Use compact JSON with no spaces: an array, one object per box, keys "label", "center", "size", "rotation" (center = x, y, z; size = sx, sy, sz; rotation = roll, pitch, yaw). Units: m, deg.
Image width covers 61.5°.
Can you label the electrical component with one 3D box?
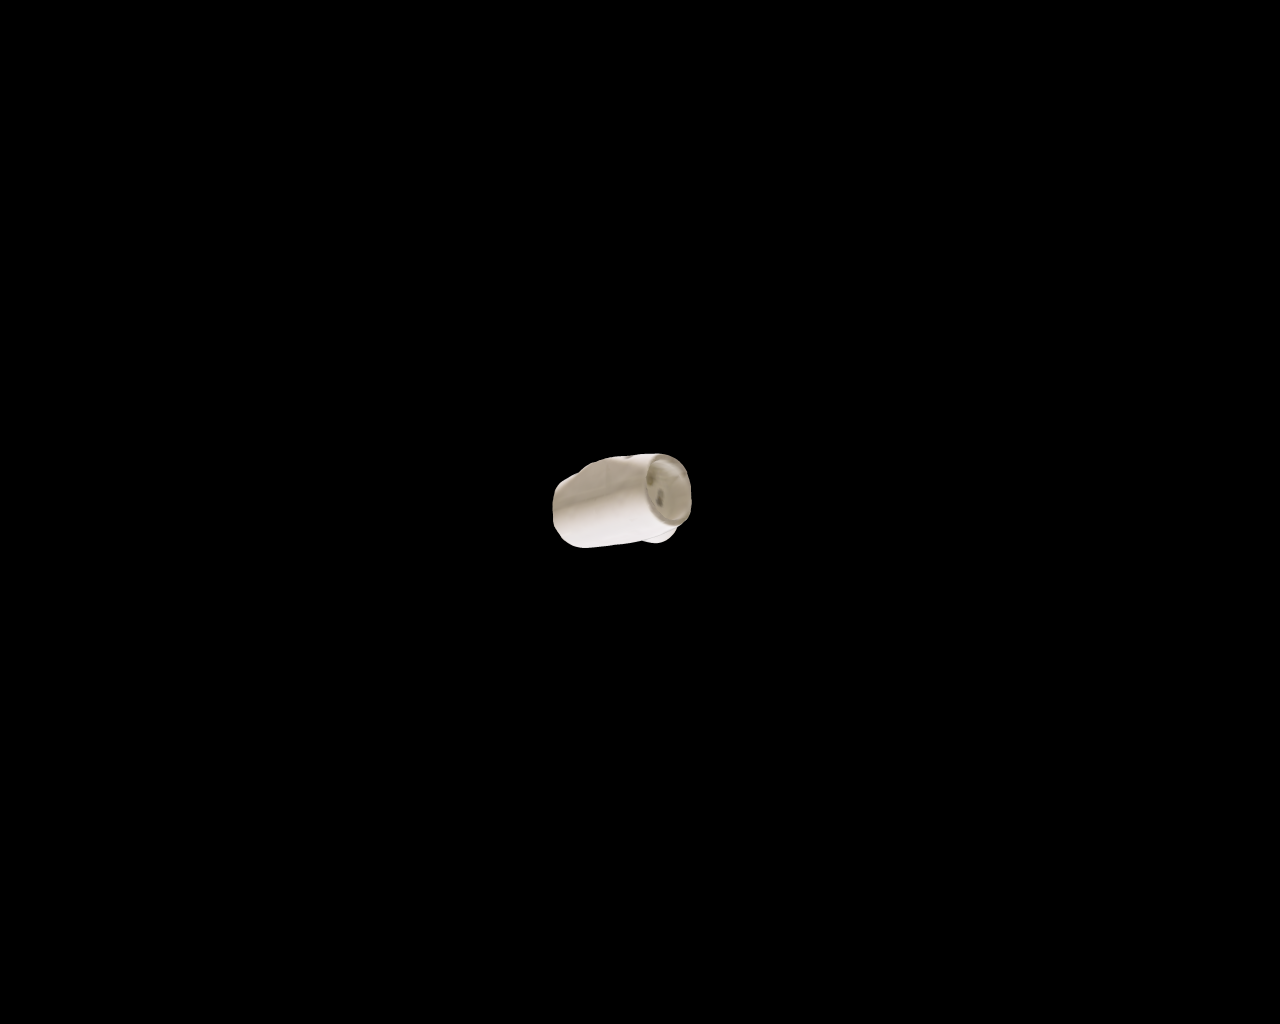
[{"label":"electrical component","center":[0.001,-0.003,0.650],"size":[0.077,0.044,0.079],"rotation":[-14,-21,40]}]
